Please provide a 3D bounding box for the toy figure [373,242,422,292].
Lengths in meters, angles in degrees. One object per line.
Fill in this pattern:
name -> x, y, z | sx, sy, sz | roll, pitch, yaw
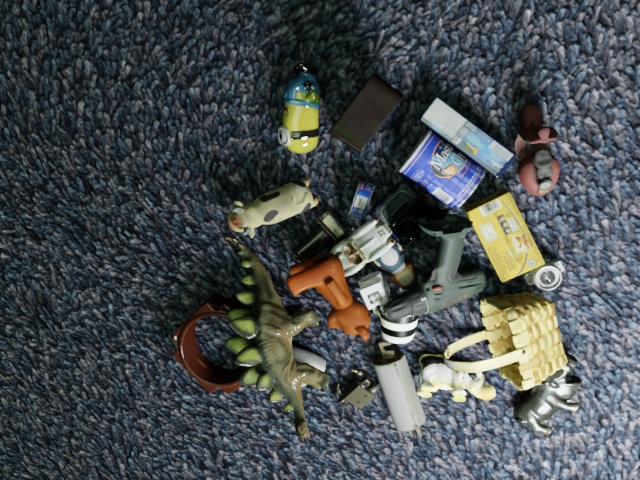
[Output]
toy figure -> 0.165, 0.056, 1.174 | 0.064, 0.058, 0.154 | -34, 97, 33

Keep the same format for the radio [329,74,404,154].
radio -> 0.089, -0.239, 1.034 | 0.073, 0.229, 0.131 | 37, 101, -4

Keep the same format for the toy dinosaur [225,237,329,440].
toy dinosaur -> -0.104, 0.197, 1.173 | 0.198, 0.105, 0.471 | -5, 62, -22

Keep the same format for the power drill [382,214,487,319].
power drill -> 0.236, 0.057, 1.101 | 0.232, 0.086, 0.207 | -9, 111, -14

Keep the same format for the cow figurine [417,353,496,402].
cow figurine -> 0.304, 0.305, 1.197 | 0.167, 0.098, 0.068 | 5, 147, 6

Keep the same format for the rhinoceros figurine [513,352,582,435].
rhinoceros figurine -> 0.501, 0.331, 1.175 | 0.112, 0.073, 0.190 | 34, 107, 11

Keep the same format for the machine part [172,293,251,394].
machine part -> -0.230, 0.244, 1.266 | 0.201, 0.087, 0.201 | -43, 92, 14

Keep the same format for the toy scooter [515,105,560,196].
toy scooter -> 0.425, -0.169, 1.041 | 0.075, 0.135, 0.183 | -10, 101, 10

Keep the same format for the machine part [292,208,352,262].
machine part -> -0.002, -0.004, 1.199 | 0.084, 0.039, 0.139 | 43, 103, -10

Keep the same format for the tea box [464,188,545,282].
tea box -> 0.381, -0.010, 1.117 | 0.098, 0.068, 0.169 | -25, 98, 14

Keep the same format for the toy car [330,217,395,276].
toy car -> 0.085, 0.017, 1.133 | 0.073, 0.056, 0.201 | 54, 144, 3

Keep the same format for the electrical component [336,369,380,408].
electrical component -> 0.087, 0.349, 1.259 | 0.078, 0.045, 0.102 | 30, 110, -27

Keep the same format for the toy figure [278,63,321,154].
toy figure -> -0.037, -0.271, 1.124 | 0.089, 0.082, 0.180 | 14, 102, 8

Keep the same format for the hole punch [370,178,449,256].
hole punch -> 0.183, -0.053, 1.129 | 0.142, 0.092, 0.115 | -46, 133, -3

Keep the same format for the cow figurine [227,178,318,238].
cow figurine -> -0.109, -0.066, 1.157 | 0.195, 0.127, 0.085 | -20, 95, 11

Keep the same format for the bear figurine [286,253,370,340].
bear figurine -> 0.025, 0.131, 1.153 | 0.132, 0.120, 0.195 | -21, 105, 7

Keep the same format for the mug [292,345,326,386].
mug -> -0.042, 0.296, 1.239 | 0.107, 0.110, 0.080 | 13, 108, -5

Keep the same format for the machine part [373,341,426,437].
machine part -> 0.180, 0.341, 1.223 | 0.079, 0.079, 0.243 | -18, 99, 13

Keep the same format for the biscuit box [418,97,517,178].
biscuit box -> 0.298, -0.208, 1.091 | 0.203, 0.063, 0.059 | 37, 105, 0
